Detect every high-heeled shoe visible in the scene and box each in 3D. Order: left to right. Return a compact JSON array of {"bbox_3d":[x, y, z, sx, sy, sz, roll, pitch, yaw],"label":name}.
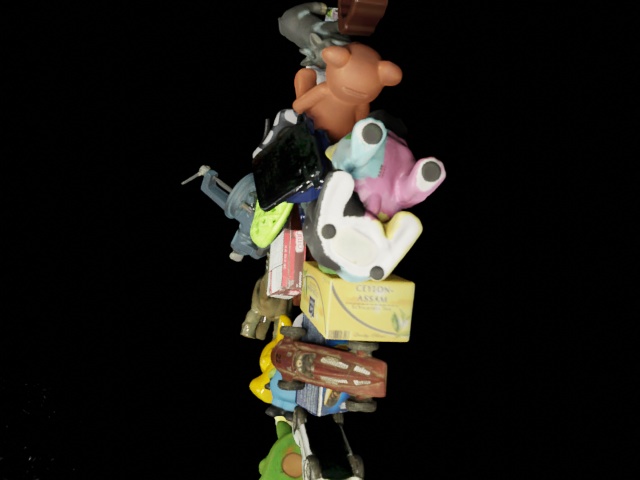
[{"bbox_3d":[-0.060,-0.198,1.143,0.249,0.086,0.145,6,96,50],"label":"high-heeled shoe"}]

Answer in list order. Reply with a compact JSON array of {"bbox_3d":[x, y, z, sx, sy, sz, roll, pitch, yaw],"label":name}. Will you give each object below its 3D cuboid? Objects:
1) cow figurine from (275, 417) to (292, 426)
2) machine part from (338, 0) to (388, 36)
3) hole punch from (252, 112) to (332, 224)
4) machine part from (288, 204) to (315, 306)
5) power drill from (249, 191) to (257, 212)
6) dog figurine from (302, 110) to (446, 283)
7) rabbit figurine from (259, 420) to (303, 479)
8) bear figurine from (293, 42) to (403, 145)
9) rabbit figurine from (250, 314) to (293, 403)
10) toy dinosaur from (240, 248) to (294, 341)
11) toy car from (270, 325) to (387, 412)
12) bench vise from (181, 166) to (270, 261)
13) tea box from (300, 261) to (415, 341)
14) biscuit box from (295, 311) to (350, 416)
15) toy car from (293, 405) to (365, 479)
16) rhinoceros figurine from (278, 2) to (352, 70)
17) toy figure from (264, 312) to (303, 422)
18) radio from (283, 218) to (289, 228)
[{"bbox_3d":[-0.060,0.308,1.096,0.098,0.068,0.167,101,170,-53],"label":"cow figurine"},{"bbox_3d":[0.069,-0.400,0.809,0.179,0.056,0.179,-175,90,-79],"label":"machine part"},{"bbox_3d":[-0.022,-0.090,0.755,0.116,0.092,0.142,-34,47,27],"label":"hole punch"},{"bbox_3d":[-0.002,-0.003,0.896,0.202,0.087,0.200,-108,27,-60],"label":"machine part"},{"bbox_3d":[-0.050,-0.135,1.038,0.207,0.086,0.232,-59,-4,-20],"label":"power drill"},{"bbox_3d":[0.047,-0.060,0.610,0.191,0.108,0.219,-64,9,6],"label":"dog figurine"},{"bbox_3d":[-0.046,0.370,0.864,0.170,0.121,0.159,101,174,-53],"label":"rabbit figurine"},{"bbox_3d":[0.032,-0.221,0.752,0.195,0.120,0.132,122,155,-62],"label":"bear figurine"},{"bbox_3d":[-0.068,0.222,0.999,0.173,0.122,0.162,174,112,-70],"label":"rabbit figurine"},{"bbox_3d":[-0.097,0.120,1.143,0.471,0.105,0.198,107,175,-78],"label":"toy dinosaur"},{"bbox_3d":[0.004,0.163,0.697,0.202,0.053,0.089,1,83,49],"label":"toy car"},{"bbox_3d":[-0.186,-0.074,1.202,0.129,0.241,0.223,-36,-23,-48],"label":"bench vise"},{"bbox_3d":[0.037,0.068,0.642,0.170,0.098,0.068,-159,74,-76],"label":"tea box"},{"bbox_3d":[0.013,0.143,0.774,0.063,0.059,0.202,8,93,54],"label":"biscuit box"},{"bbox_3d":[0.007,0.286,0.739,0.202,0.073,0.056,-126,42,-72],"label":"toy car"},{"bbox_3d":[0.006,-0.327,0.892,0.190,0.112,0.073,49,134,25],"label":"rhinoceros figurine"},{"bbox_3d":[-0.033,0.200,0.877,0.180,0.082,0.089,-70,16,-9],"label":"toy figure"},{"bbox_3d":[-0.062,-0.078,1.265,0.131,0.073,0.229,153,120,-76],"label":"radio"}]
